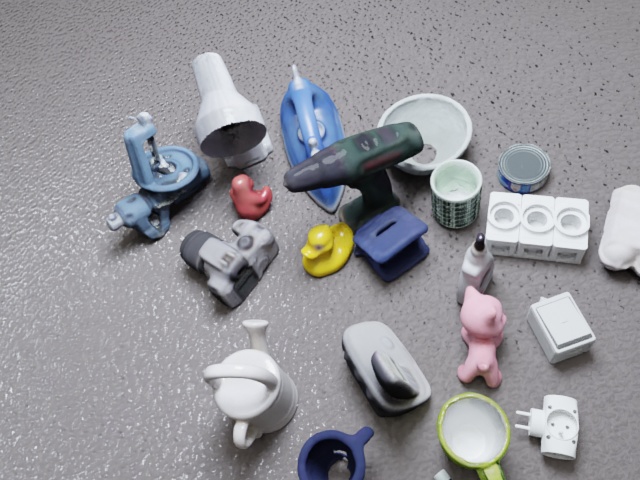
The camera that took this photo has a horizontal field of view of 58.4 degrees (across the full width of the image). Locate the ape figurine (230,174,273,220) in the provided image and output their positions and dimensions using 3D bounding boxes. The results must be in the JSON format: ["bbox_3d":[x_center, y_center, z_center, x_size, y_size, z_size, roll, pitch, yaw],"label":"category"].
[{"bbox_3d":[-0.131,-0.084,1.035,0.077,0.092,0.076,18,67,20],"label":"ape figurine"}]

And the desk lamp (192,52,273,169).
[{"bbox_3d":[-0.165,-0.221,1.045,0.118,0.214,0.203,-21,60,0],"label":"desk lamp"}]

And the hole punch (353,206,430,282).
[{"bbox_3d":[0.113,-0.002,0.941,0.109,0.091,0.101,-36,61,-8],"label":"hole punch"}]

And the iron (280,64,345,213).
[{"bbox_3d":[-0.013,-0.189,1.038,0.118,0.142,0.258,-16,60,3],"label":"iron"}]

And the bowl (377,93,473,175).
[{"bbox_3d":[0.187,-0.177,1.029,0.167,0.075,0.167,-5,61,9],"label":"bowl"}]

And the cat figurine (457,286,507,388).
[{"bbox_3d":[0.235,0.136,0.826,0.067,0.118,0.128,2,63,13],"label":"cat figurine"}]

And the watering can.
[{"bbox_3d":[-0.102,0.201,0.817,0.101,0.194,0.172,-19,60,1],"label":"watering can"}]

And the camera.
[{"bbox_3d":[-0.166,0.019,0.981,0.136,0.101,0.143,28,71,24],"label":"camera"}]

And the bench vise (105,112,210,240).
[{"bbox_3d":[-0.296,-0.107,1.007,0.121,0.220,0.207,16,67,19],"label":"bench vise"}]

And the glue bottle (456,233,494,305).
[{"bbox_3d":[0.232,0.037,0.848,0.037,0.173,0.078,24,69,23],"label":"glue bottle"}]

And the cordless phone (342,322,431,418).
[{"bbox_3d":[0.085,0.165,0.802,0.094,0.185,0.147,-33,61,-7],"label":"cordless phone"}]

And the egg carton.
[{"bbox_3d":[0.494,-0.013,0.881,0.107,0.069,0.150,15,66,19],"label":"egg carton"}]

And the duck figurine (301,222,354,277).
[{"bbox_3d":[0.009,0.003,0.962,0.105,0.086,0.077,-44,62,-13],"label":"duck figurine"}]

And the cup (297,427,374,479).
[{"bbox_3d":[0.031,0.307,0.790,0.118,0.095,0.091,-41,62,-11],"label":"cup"}]

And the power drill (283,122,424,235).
[{"bbox_3d":[0.063,-0.093,0.932,0.229,0.209,0.075,-30,60,-5],"label":"power drill"}]
